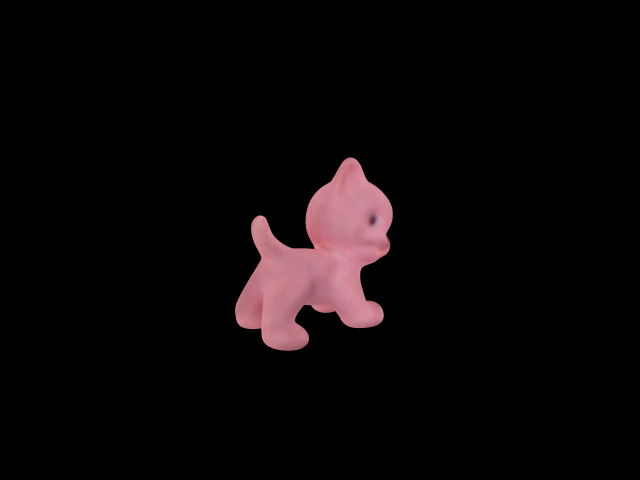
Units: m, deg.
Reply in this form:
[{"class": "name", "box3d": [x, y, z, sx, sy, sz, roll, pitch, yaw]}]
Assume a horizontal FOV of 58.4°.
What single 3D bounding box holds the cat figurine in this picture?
[{"class": "cat figurine", "box3d": [0.004, 0.001, 0.400, 0.128, 0.118, 0.067, -11, 17, -38]}]
